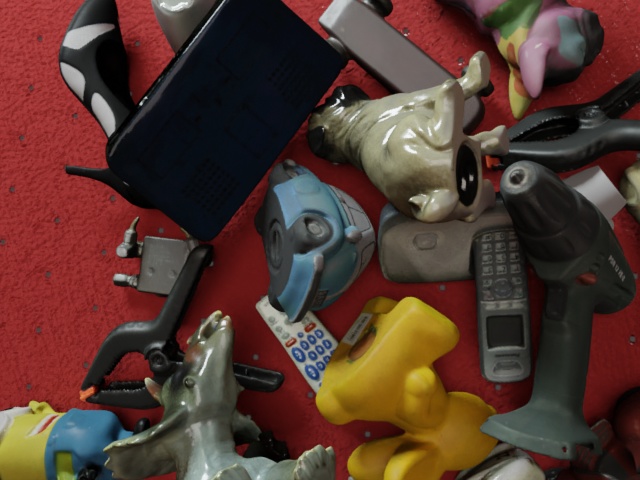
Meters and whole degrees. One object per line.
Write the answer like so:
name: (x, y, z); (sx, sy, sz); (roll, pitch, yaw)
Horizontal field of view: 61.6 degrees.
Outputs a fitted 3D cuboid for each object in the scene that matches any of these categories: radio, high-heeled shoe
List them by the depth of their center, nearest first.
radio: (-0.096, -0.126, 0.526); (0.131, 0.073, 0.229); (38, 87, -28)
high-heeled shoe: (-0.198, -0.158, 0.588); (0.145, 0.086, 0.248); (4, 85, 1)

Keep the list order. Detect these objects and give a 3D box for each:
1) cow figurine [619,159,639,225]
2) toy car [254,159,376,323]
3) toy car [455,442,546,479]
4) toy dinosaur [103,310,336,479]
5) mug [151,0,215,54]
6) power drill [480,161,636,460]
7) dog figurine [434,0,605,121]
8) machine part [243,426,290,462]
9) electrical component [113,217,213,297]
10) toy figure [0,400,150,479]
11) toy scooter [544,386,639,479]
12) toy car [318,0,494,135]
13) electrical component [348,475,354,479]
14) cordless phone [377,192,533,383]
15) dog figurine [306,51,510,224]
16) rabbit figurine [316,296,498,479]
cow figurine: (0.348, 0.008, 0.498); (0.127, 0.085, 0.195); (-25, 83, -3)
toy car: (-0.001, -0.002, 0.530); (0.103, 0.109, 0.162); (3, 44, -23)
toy car: (0.118, 0.263, 0.493); (0.202, 0.073, 0.056); (-37, 83, 0)
toy dinosaur: (-0.046, 0.266, 0.450); (0.131, 0.192, 0.404); (-26, 91, -42)
mug: (-0.130, -0.226, 0.572); (0.081, 0.107, 0.109); (-33, 78, 3)
power drill: (0.191, 0.066, 0.444); (0.086, 0.232, 0.207); (-2, 74, 43)
dog figurine: (0.176, -0.234, 0.541); (0.192, 0.108, 0.219); (-4, 84, 5)
machine part: (-0.069, 0.259, 0.535); (0.084, 0.039, 0.138); (17, 86, 17)
electrical component: (-0.169, 0.021, 0.573); (0.102, 0.045, 0.078); (13, 82, 8)
toy figure: (-0.264, 0.215, 0.541); (0.180, 0.082, 0.089); (2, 80, 4)
toy scooter: (0.269, 0.193, 0.455); (0.184, 0.135, 0.075); (-38, 79, -1)
toy car: (0.087, -0.182, 0.569); (0.202, 0.053, 0.089); (40, 99, 6)
electrical component: (0.019, 0.273, 0.518); (0.063, 0.021, 0.094); (-3, 79, 37)
cordless phone: (0.133, 0.048, 0.521); (0.147, 0.089, 0.184); (-5, 91, 5)
dog figurine: (0.053, -0.076, 0.486); (0.191, 0.172, 0.121); (-2, 120, 35)
rabbit figurine: (0.092, 0.153, 0.487); (0.173, 0.122, 0.162); (39, 66, -15)
